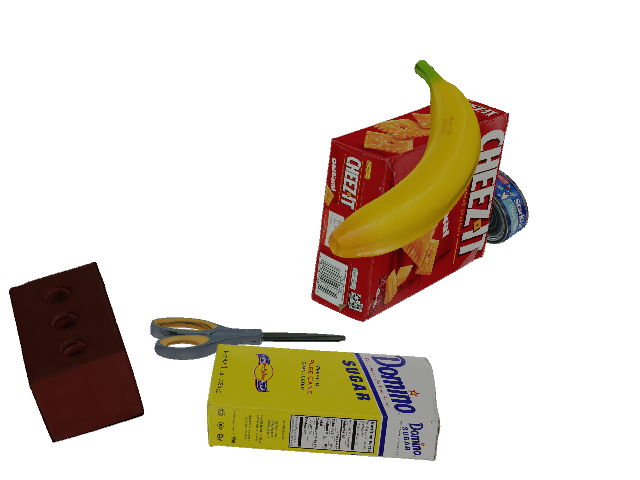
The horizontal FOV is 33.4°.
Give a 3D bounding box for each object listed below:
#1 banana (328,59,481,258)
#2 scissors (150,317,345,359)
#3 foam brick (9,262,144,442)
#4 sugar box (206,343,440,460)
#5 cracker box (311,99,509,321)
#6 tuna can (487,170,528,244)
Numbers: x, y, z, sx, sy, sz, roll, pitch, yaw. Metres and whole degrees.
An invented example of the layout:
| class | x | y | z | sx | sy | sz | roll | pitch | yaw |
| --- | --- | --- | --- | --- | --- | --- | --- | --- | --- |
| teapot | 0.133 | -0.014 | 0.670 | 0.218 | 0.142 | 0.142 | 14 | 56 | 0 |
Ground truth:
| class | x | y | z | sx | sy | sz | roll | pitch | yaw |
| --- | --- | --- | --- | --- | --- | --- | --- | --- | --- |
| banana | 0.068 | -0.048 | 0.730 | 0.070 | 0.197 | 0.037 | 18 | -42 | 10 |
| scissors | -0.080 | 0.104 | 1.085 | 0.202 | 0.016 | 0.096 | 6 | 18 | 9 |
| foam brick | -0.135 | 0.061 | 0.588 | 0.053 | 0.051 | 0.078 | -18 | 43 | -13 |
| sugar box | 0.002 | 0.125 | 0.840 | 0.176 | 0.048 | 0.093 | 1 | 26 | -1 |
| cracker box | 0.090 | -0.035 | 1.017 | 0.072 | 0.164 | 0.213 | 25 | 31 | 32 |
| tuna can | 0.194 | -0.039 | 1.217 | 0.033 | 0.086 | 0.086 | -34 | 16 | -26 |
